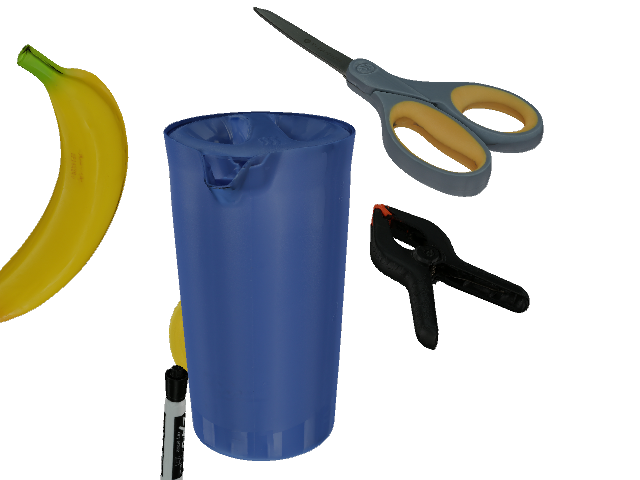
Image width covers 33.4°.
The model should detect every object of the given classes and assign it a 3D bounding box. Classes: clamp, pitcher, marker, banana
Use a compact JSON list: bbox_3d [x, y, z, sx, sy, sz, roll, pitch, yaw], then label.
[{"bbox_3d":[0.109,0.025,0.984,0.120,0.039,0.171,-7,46,-27],"label":"clamp"},{"bbox_3d":[-0.039,0.028,0.786,0.149,0.243,0.145,-10,21,-29],"label":"pitcher"},{"bbox_3d":[-0.121,0.156,0.879,0.020,0.121,0.020,5,26,-3],"label":"marker"},{"bbox_3d":[-0.152,-0.025,0.620,0.069,0.198,0.037,11,35,-13],"label":"banana"}]

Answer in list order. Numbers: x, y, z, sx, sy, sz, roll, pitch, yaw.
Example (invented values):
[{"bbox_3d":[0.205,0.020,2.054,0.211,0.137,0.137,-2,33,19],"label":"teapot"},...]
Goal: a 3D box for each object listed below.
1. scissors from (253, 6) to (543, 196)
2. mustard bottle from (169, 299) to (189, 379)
[{"bbox_3d":[0.045,-0.091,0.594,0.096,0.016,0.202,-15,44,-21],"label":"scissors"},{"bbox_3d":[-0.090,0.060,1.120,0.058,0.096,0.191,10,30,19],"label":"mustard bottle"}]
